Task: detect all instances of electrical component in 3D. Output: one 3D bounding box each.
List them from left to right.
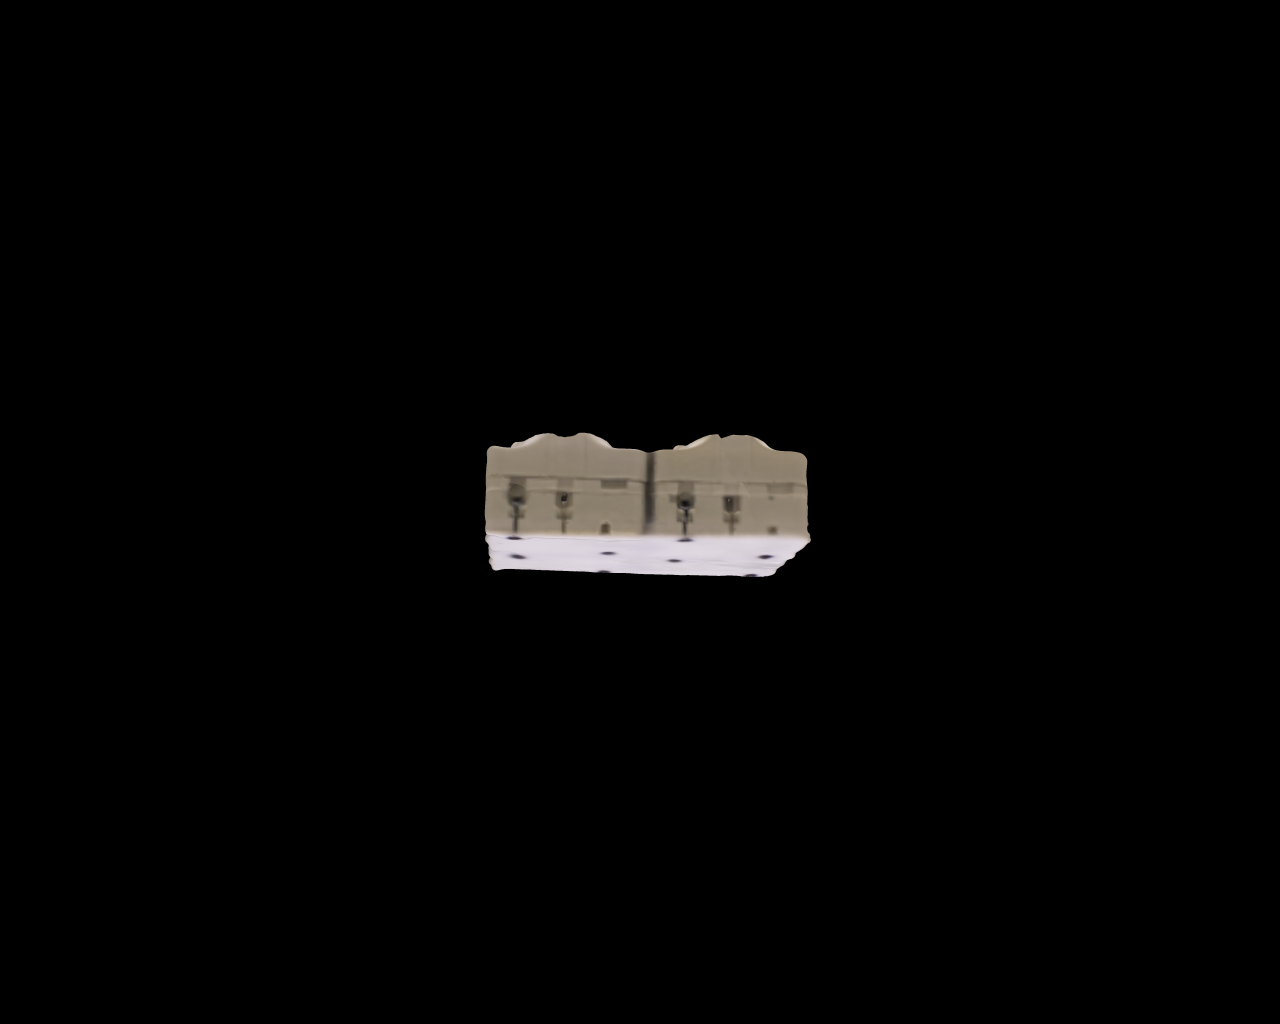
[{"bbox_3d":[0.001,-0.003,0.650,0.186,0.060,0.105,1,-15,-5],"label":"electrical component"}]
